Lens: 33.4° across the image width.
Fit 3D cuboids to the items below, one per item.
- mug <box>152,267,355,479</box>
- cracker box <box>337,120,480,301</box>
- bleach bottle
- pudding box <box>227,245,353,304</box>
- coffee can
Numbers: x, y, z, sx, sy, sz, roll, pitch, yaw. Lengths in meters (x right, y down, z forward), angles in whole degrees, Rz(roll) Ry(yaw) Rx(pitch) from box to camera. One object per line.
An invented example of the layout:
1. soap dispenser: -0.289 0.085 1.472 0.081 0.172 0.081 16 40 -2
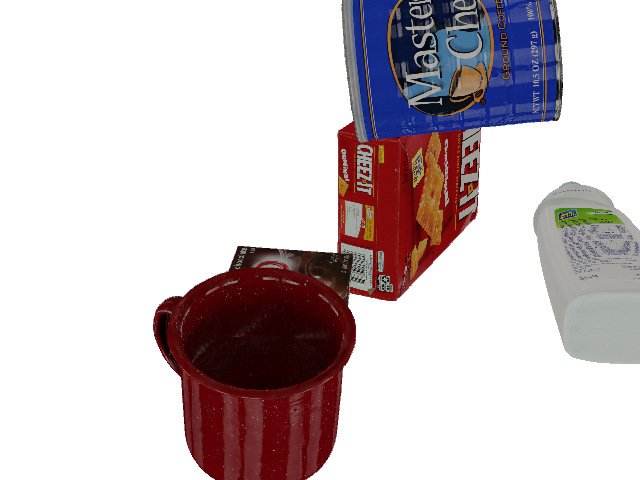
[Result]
1. mug: -0.040 0.069 0.553 0.117 0.081 0.093 23 43 24
2. cracker box: 0.092 -0.060 1.046 0.072 0.164 0.213 13 29 26
3. bleach bottle: 0.242 0.012 0.922 0.102 0.068 0.250 0 27 5
4. pudding box: -0.026 0.047 0.763 0.090 0.039 0.113 5 26 5
5. coffee can: 0.090 -0.127 0.745 0.140 0.103 0.102 -6 -1 6
